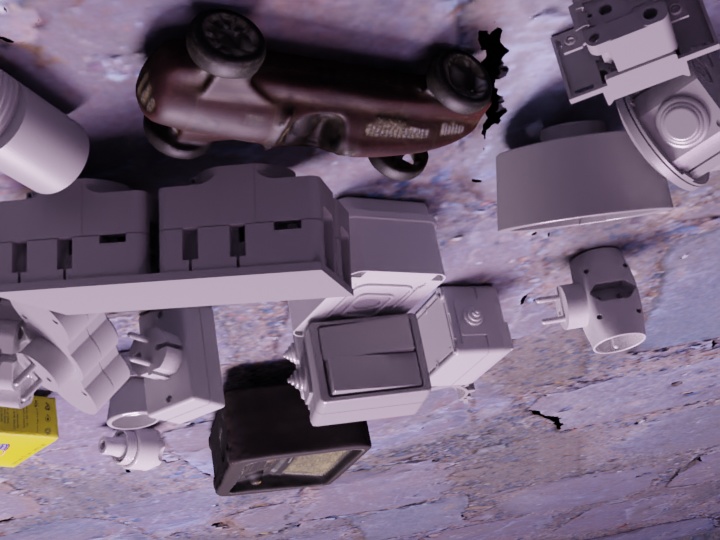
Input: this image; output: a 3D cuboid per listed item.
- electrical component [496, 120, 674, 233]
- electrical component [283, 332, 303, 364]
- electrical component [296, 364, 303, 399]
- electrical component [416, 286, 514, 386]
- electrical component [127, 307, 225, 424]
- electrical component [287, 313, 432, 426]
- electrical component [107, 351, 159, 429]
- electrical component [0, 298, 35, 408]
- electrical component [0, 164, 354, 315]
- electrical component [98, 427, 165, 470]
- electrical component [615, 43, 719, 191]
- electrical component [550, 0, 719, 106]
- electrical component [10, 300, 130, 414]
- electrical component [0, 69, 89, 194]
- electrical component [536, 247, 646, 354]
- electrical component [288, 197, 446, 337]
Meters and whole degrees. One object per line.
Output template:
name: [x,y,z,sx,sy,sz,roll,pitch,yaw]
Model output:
electrical component: [0.136,-0.060,0.671,0.108,0.060,0.108,-7,179,0]
electrical component: [-0.016,0.050,0.861,0.096,0.061,0.061,-12,156,2]
electrical component: [-0.015,0.076,0.937,0.077,0.047,0.065,-6,156,-11]
electrical component: [0.088,0.054,0.913,0.061,0.061,0.096,-1,154,-22]
electrical component: [-0.147,0.065,0.811,0.047,0.083,0.076,-23,153,25]
electrical component: [-0.003,0.070,0.765,0.096,0.061,0.061,-5,155,-13]
electrical component: [-0.193,0.101,0.906,0.045,0.055,0.045,-9,156,-4]
electrical component: [-0.262,0.055,0.761,0.057,0.078,0.058,5,-174,6]
electrical component: [-0.105,-0.015,0.627,0.186,0.060,0.105,-4,171,8]
electrical component: [-0.230,0.177,1.074,0.062,0.043,0.043,15,146,-42]
electrical component: [0.187,-0.090,0.616,0.080,0.080,0.051,14,141,-43]
electrical component: [0.141,-0.125,0.563,0.081,0.042,0.064,-20,156,17]
electrical component: [-0.209,0.058,0.739,0.052,0.073,0.138,27,147,21]
electrical component: [-0.178,-0.073,0.540,0.043,0.043,0.081,-19,155,17]
electrical component: [0.184,0.028,0.877,0.079,0.077,0.043,-9,156,-5]
electrical component: [0.000,0.000,0.762,0.078,0.057,0.113,3,153,-28]
